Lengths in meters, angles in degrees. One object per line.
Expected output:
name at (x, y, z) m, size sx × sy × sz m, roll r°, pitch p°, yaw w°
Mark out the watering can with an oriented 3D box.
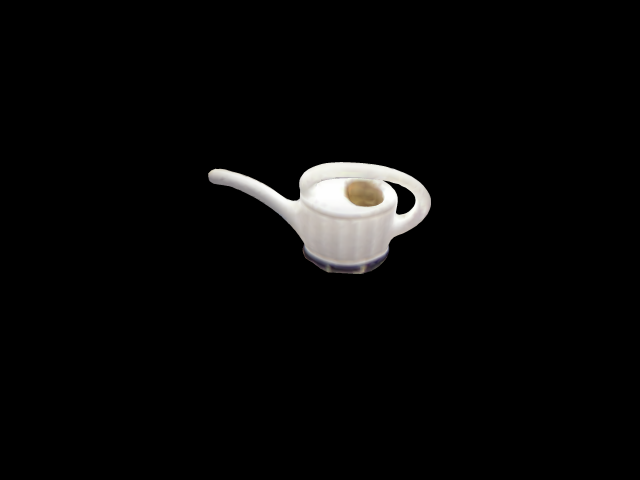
watering can at (0.003, -0.043, 0.850) m, size 0.348 × 0.106 × 0.219 m, roll 2°, pitch -41°, yaw 2°
